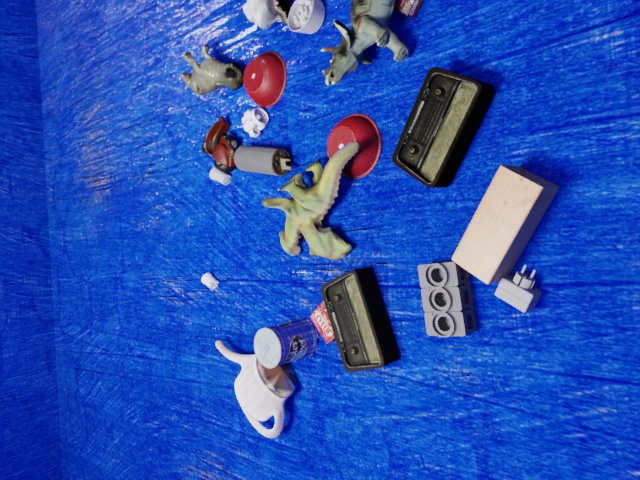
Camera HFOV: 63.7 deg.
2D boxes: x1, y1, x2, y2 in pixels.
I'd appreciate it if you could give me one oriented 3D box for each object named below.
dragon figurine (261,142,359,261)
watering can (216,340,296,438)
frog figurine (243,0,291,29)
[{"bbox_3d":[0.004,-0.065,1.291,0.405,0.124,0.241,-24,101,47],"label":"dragon figurine"},{"bbox_3d":[-0.189,0.388,1.480,0.220,0.104,0.353,-52,59,31],"label":"watering can"},{"bbox_3d":[-0.160,-0.650,1.410,0.160,0.125,0.135,10,119,31],"label":"frog figurine"}]
